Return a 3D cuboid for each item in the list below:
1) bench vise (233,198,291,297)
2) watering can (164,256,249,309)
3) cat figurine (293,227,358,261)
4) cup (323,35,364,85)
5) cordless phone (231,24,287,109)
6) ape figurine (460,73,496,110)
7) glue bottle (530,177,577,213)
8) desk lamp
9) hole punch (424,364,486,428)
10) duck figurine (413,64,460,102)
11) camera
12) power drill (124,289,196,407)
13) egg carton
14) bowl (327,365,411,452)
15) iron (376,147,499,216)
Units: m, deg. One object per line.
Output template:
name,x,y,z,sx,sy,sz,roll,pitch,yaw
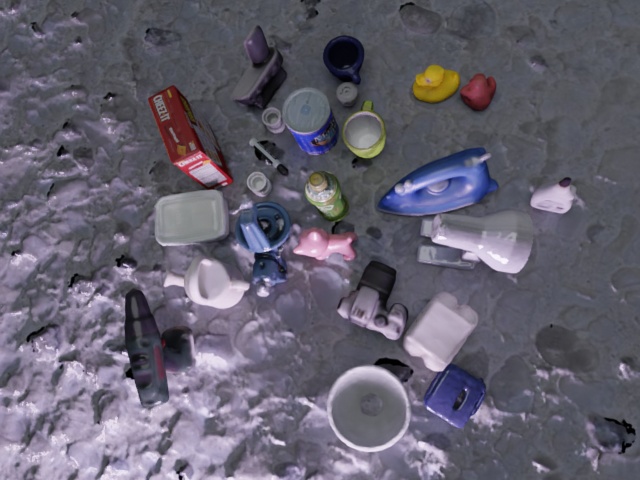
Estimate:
bench vise,-0.112,0.003,1.182,0.121,0.220,0.207,-20,77,6
watering can,-0.240,0.089,1.201,0.172,0.194,0.101,-18,77,6
cat figurine,0.011,0.004,1.214,0.127,0.118,0.067,-3,79,9
cup,0.065,-0.387,1.289,0.091,0.095,0.117,-29,76,4
cordless phone,-0.155,-0.390,1.280,0.094,0.185,0.148,28,85,14
ape figurine,0.342,-0.327,1.233,0.077,0.092,0.076,0,80,10
glue bottle,0.468,-0.094,1.126,0.078,0.173,0.037,15,82,12
desk lamp,0.294,0.001,1.117,0.203,0.214,0.118,7,81,11
hole punch,0.268,0.305,1.128,0.101,0.091,0.109,30,86,14
duck figurine,0.255,-0.353,1.255,0.104,0.086,0.077,-10,78,8
camera,0.121,0.120,1.182,0.143,0.101,0.137,22,84,13
power drill,-0.334,0.223,1.185,0.075,0.208,0.229,-12,78,8
egg carton,0.244,0.185,1.166,0.107,0.069,0.150,34,87,14
bowl,0.100,0.336,1.159,0.167,0.075,0.167,-2,79,9
iron,0.235,-0.120,1.187,0.258,0.141,0.118,-19,77,6
